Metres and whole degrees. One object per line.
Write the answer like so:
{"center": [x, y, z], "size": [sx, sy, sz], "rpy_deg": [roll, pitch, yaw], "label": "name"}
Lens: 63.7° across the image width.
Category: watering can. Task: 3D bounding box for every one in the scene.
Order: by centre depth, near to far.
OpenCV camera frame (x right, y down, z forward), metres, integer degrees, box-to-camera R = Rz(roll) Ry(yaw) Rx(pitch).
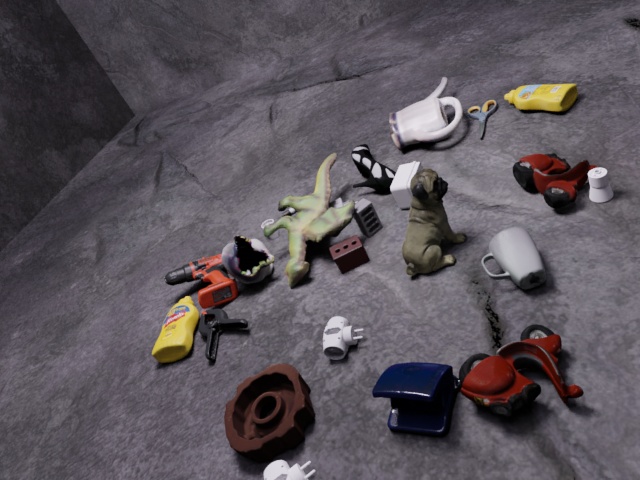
{"center": [0.321, -0.388, 1.586], "size": [0.223, 0.102, 0.356], "rpy_deg": [-17, 35, 19], "label": "watering can"}

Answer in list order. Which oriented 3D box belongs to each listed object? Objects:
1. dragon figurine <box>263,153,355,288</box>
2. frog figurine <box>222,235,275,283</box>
{"center": [0.004, -0.067, 1.336], "size": [0.244, 0.415, 0.120], "rpy_deg": [13, -23, 48], "label": "dragon figurine"}
{"center": [-0.191, 0.052, 1.359], "size": [0.137, 0.123, 0.158], "rpy_deg": [13, -8, -10], "label": "frog figurine"}
